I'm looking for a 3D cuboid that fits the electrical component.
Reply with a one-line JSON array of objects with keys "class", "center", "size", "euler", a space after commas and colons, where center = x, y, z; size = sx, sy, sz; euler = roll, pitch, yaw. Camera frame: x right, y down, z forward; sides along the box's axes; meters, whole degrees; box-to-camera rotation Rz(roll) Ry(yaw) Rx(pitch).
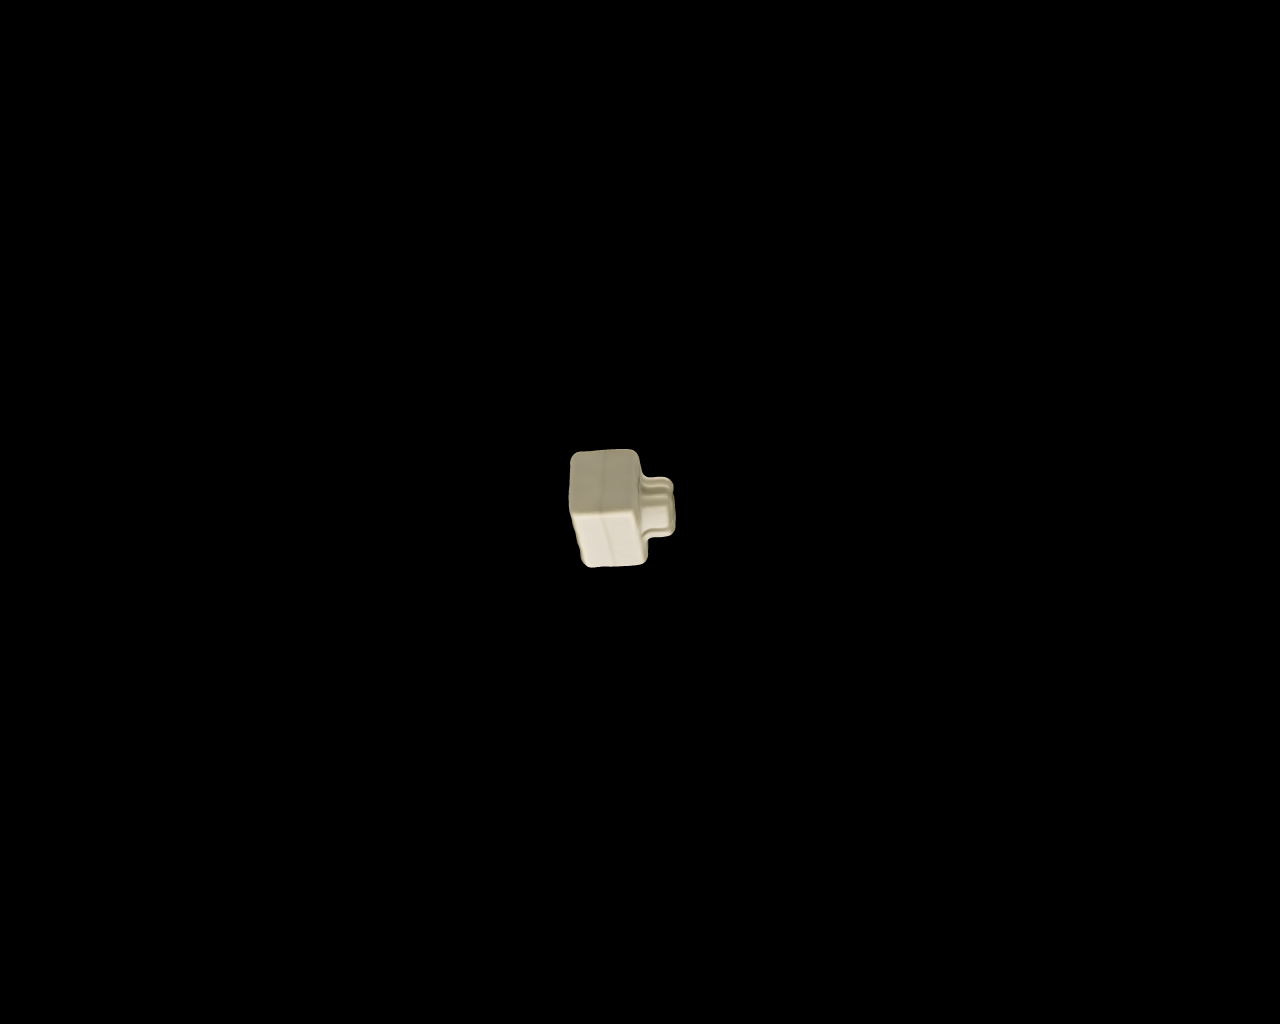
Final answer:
[{"class": "electrical component", "center": [0.001, -0.003, 0.650], "size": [0.077, 0.047, 0.065], "euler": [-3, -33, 5]}]
